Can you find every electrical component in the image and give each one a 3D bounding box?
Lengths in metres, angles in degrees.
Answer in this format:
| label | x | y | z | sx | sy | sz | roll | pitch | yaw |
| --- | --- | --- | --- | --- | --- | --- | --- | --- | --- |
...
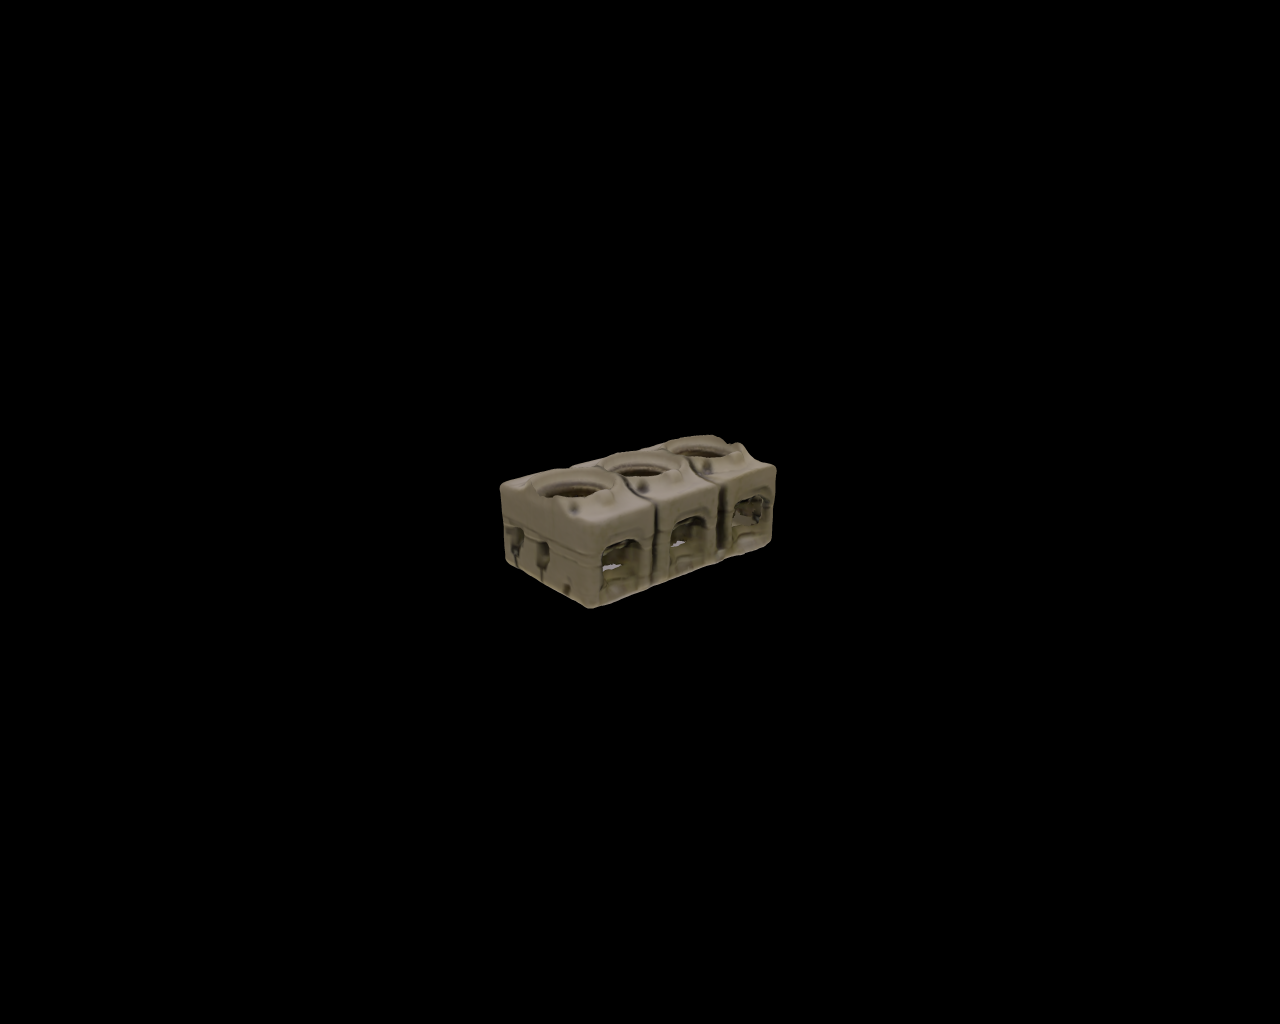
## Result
| label | x | y | z | sx | sy | sz | roll | pitch | yaw |
| --- | --- | --- | --- | --- | --- | --- | --- | --- | --- |
| electrical component | 0.001 | -0.003 | 0.650 | 0.150 | 0.061 | 0.089 | -17 | 27 | -38 |
